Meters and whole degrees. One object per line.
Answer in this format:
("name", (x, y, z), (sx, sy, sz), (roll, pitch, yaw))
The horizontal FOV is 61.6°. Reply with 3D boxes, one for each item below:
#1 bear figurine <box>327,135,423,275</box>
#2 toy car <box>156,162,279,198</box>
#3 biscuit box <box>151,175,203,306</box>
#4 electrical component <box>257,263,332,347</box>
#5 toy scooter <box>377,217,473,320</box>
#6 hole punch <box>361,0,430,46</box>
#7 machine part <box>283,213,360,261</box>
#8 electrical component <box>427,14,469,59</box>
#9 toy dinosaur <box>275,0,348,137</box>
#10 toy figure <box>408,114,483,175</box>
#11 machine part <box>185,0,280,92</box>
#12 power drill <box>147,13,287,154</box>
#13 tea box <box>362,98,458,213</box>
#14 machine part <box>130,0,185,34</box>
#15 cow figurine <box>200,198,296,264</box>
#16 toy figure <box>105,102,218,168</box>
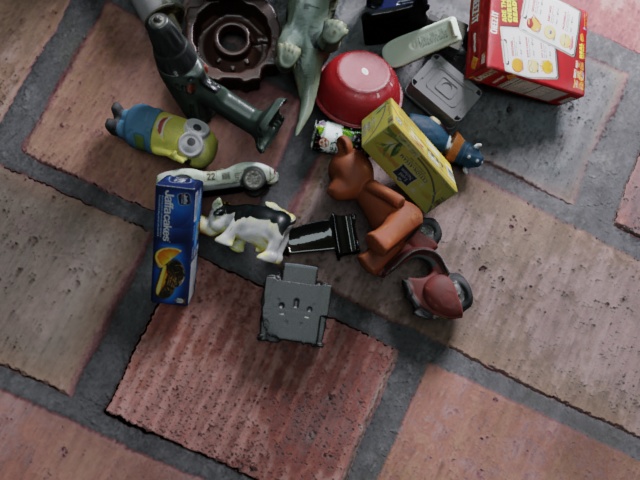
("bear figurine", (0.067, -0.062, 0.871), (0.196, 0.120, 0.132), (43, 68, 11))
("toy car", (-0.169, -0.096, 0.897), (0.202, 0.073, 0.056), (-8, 85, -6))
("biscuit box", (-0.227, 0.002, 0.847), (0.063, 0.059, 0.202), (7, 110, -4))
("electrical component", (-0.042, 0.107, 0.895), (0.115, 0.058, 0.134), (7, 84, -6))
("toy scooter", (0.167, 0.062, 0.909), (0.135, 0.075, 0.184), (-23, 83, -7))
("hole punch", (0.129, -0.406, 0.933), (0.116, 0.142, 0.092), (-4, 80, 6))
("machine part", (-0.002, -0.003, 0.920), (0.139, 0.039, 0.084), (-5, 89, -7))
("electrical component", (0.235, -0.367, 0.973), (0.102, 0.045, 0.078), (18, 74, -2))
("toy dinosaur", (-0.010, -0.372, 0.904), (0.131, 0.192, 0.404), (16, 96, 0))
("toy figure", (0.216, -0.172, 0.947), (0.154, 0.064, 0.058), (25, 44, -6))
("machine part", (-0.151, -0.343, 0.936), (0.179, 0.056, 0.179), (1, 83, -6))
("power drill", (-0.157, -0.226, 0.829), (0.207, 0.232, 0.086), (25, 75, 1))
("tea box", (0.145, -0.137, 0.881), (0.068, 0.098, 0.169), (-37, 115, 27))
("machine part", (-0.304, -0.450, 0.923), (0.079, 0.079, 0.243), (-28, 87, -7))
("cow figurine", (-0.127, -0.028, 0.881), (0.167, 0.068, 0.098), (21, 88, 14))
("toy figure", (-0.259, -0.176, 0.897), (0.180, 0.089, 0.082), (15, 96, 6))
